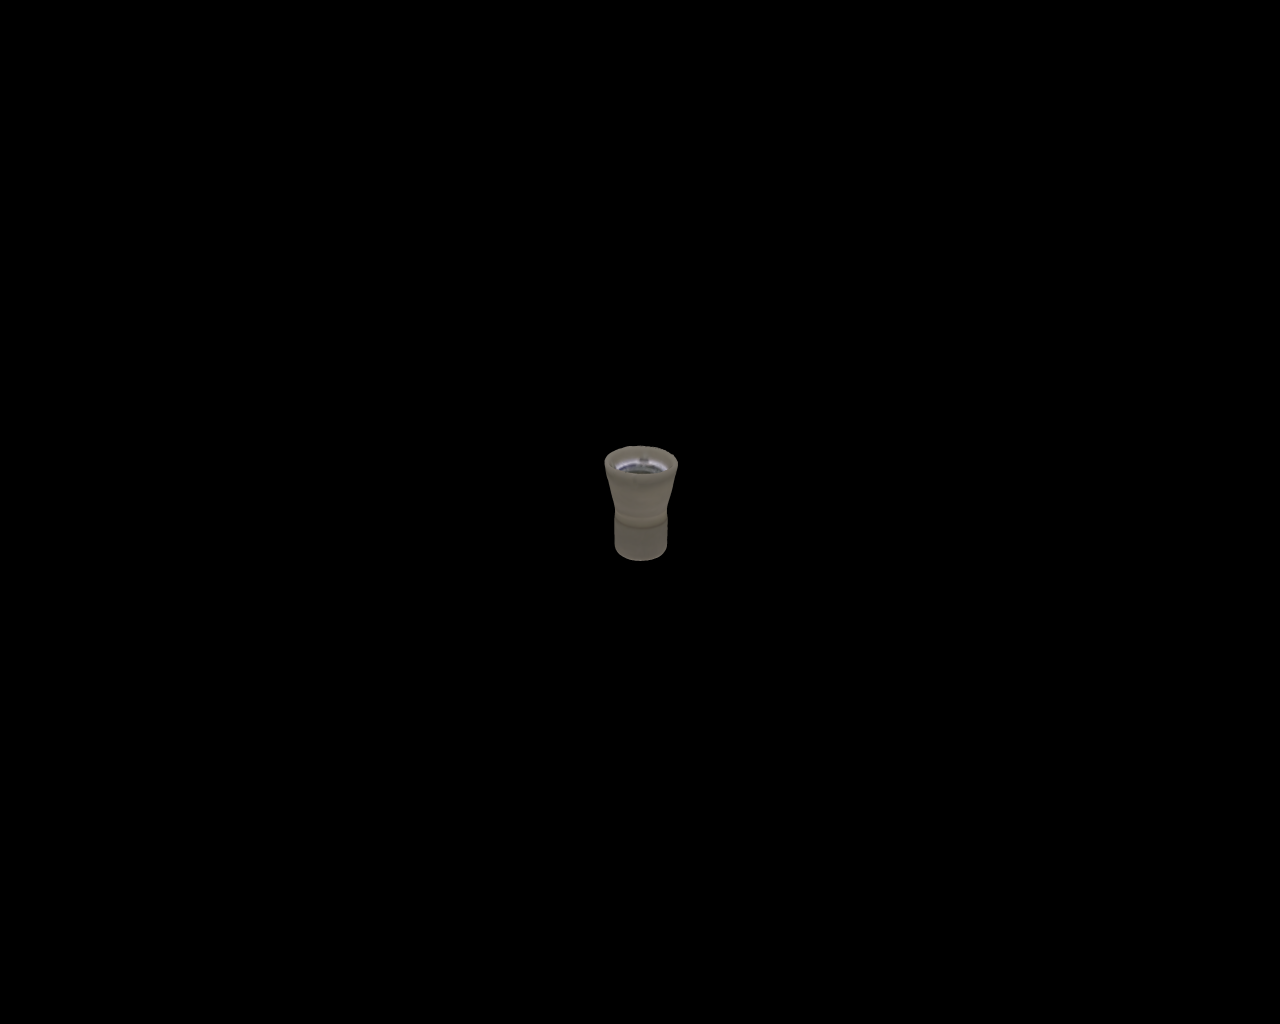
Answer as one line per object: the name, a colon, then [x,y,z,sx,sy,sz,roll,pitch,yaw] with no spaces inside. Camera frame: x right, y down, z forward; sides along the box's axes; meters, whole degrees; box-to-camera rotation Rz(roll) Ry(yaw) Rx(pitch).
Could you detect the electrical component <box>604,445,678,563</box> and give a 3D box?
electrical component: [0.001,-0.003,0.650,0.044,0.065,0.044,0,28,0]
